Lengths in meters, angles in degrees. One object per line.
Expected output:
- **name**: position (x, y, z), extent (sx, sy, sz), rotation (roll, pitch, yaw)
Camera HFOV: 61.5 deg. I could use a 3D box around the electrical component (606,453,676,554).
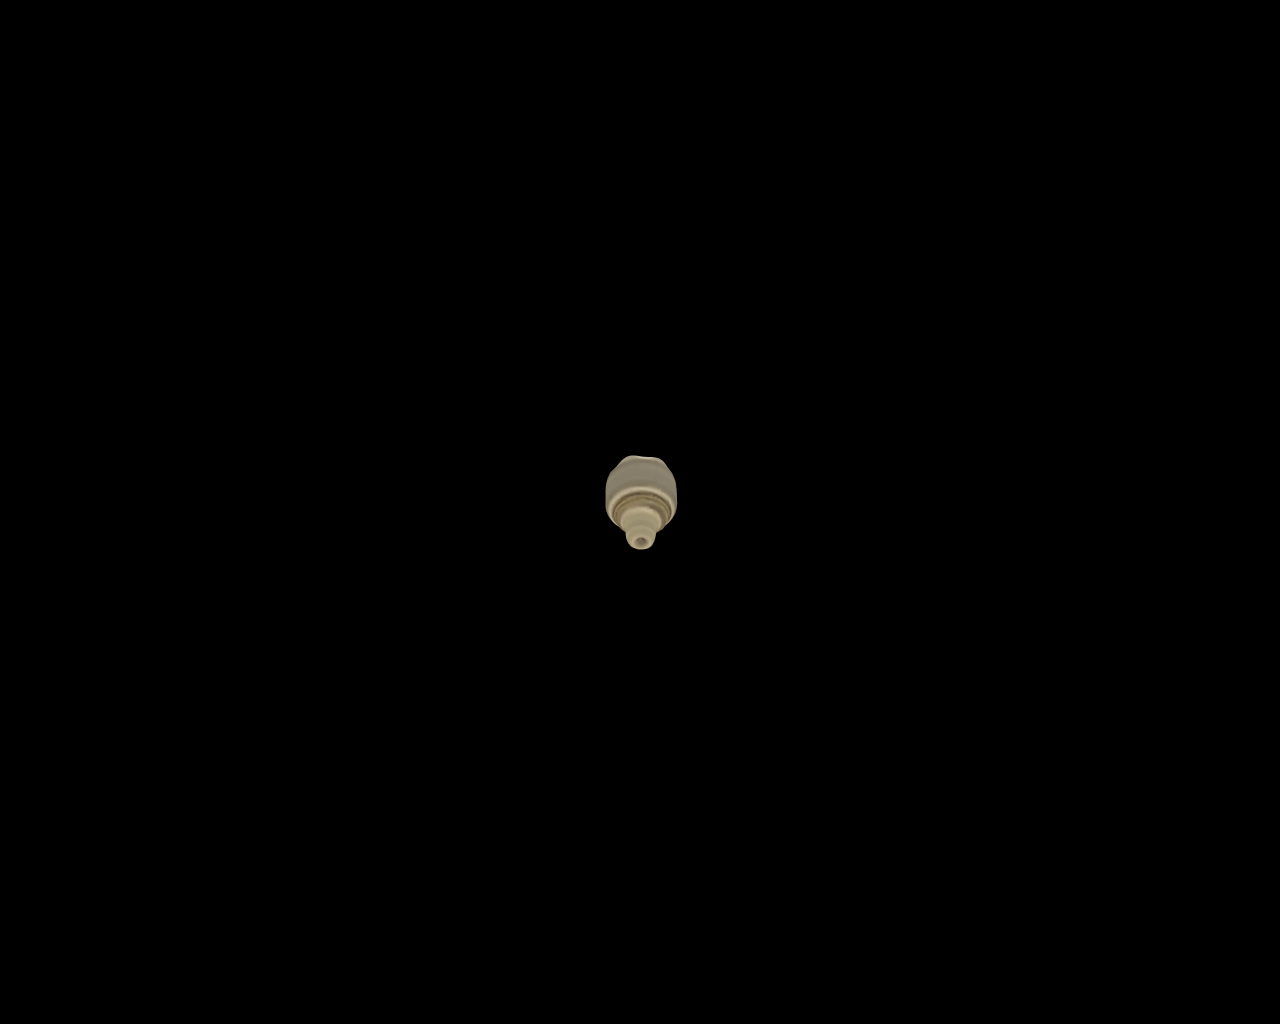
- **electrical component**: position (0.001, -0.003, 0.650), extent (0.043, 0.043, 0.062), rotation (0, 44, 0)
